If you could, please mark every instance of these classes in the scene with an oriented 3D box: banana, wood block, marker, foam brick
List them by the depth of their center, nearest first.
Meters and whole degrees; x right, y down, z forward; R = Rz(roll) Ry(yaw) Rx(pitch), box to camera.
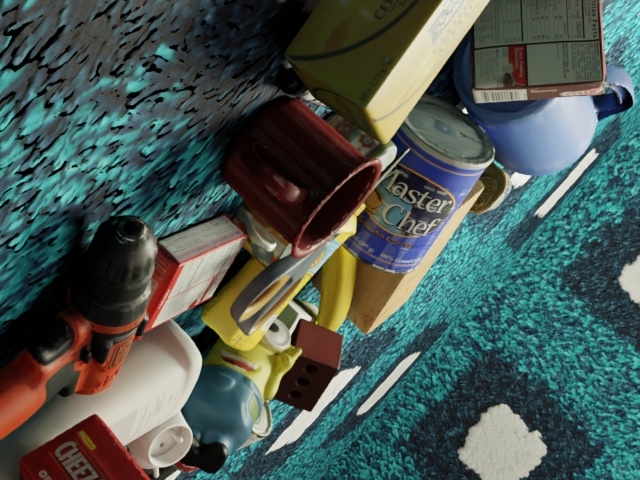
[{"bbox_3d":[-0.002,-0.108,0.775,0.020,0.020,0.121,-50,166,12],"label":"marker"},{"bbox_3d":[-0.015,0.132,1.118,0.051,0.053,0.078,-78,-167,-50],"label":"foam brick"},{"bbox_3d":[0.019,0.034,1.133,0.069,0.037,0.198,-80,176,-49],"label":"banana"},{"bbox_3d":[0.082,-0.003,1.171,0.090,0.091,0.206,-35,161,-41],"label":"wood block"}]

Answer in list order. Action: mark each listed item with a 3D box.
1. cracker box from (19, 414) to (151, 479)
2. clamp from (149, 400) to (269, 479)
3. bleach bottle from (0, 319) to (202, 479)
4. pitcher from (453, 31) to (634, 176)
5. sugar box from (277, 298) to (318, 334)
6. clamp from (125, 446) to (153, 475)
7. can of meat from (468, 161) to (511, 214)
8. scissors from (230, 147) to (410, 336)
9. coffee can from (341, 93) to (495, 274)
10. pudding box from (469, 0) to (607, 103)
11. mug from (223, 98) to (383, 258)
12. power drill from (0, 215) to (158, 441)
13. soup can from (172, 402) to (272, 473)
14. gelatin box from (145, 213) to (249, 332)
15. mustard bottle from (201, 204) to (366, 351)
[{"bbox_3d":[-0.146,0.248,0.771,0.072,0.164,0.214,-30,155,-32],"label":"cracker box"},{"bbox_3d":[-0.124,0.221,1.235,0.210,0.036,0.164,-41,173,27],"label":"clamp"},{"bbox_3d":[-0.204,0.148,0.793,0.250,0.068,0.103,-30,157,-43],"label":"bleach bottle"},{"bbox_3d":[0.218,-0.150,1.079,0.149,0.145,0.242,-50,163,7],"label":"pitcher"},{"bbox_3d":[-0.046,0.110,1.200,0.093,0.048,0.176,-48,163,2],"label":"sugar box"},{"bbox_3d":[-0.171,0.177,1.025,0.120,0.039,0.171,-61,164,-1],"label":"clamp"},{"bbox_3d":[0.165,-0.076,1.196,0.057,0.102,0.083,-49,168,11],"label":"can of meat"},{"bbox_3d":[-0.006,0.001,0.845,0.202,0.016,0.096,-50,166,14],"label":"scissors"},{"bbox_3d":[0.084,-0.052,1.004,0.102,0.103,0.140,-29,155,-52],"label":"coffee can"},{"bbox_3d":[0.185,-0.168,0.914,0.039,0.113,0.090,40,49,-75],"label":"pudding box"},{"bbox_3d":[-0.020,-0.047,0.758,0.093,0.081,0.117,-52,166,18],"label":"mug"},{"bbox_3d":[-0.183,0.078,0.664,0.187,0.057,0.185,-36,163,-38],"label":"power drill"},{"bbox_3d":[-0.109,0.194,1.119,0.102,0.068,0.068,-27,173,20],"label":"soup can"},{"bbox_3d":[-0.103,0.023,0.815,0.089,0.030,0.073,-28,156,-54],"label":"gelatin box"},{"bbox_3d":[-0.023,0.012,0.961,0.191,0.058,0.096,-48,170,3],"label":"mustard bottle"}]
